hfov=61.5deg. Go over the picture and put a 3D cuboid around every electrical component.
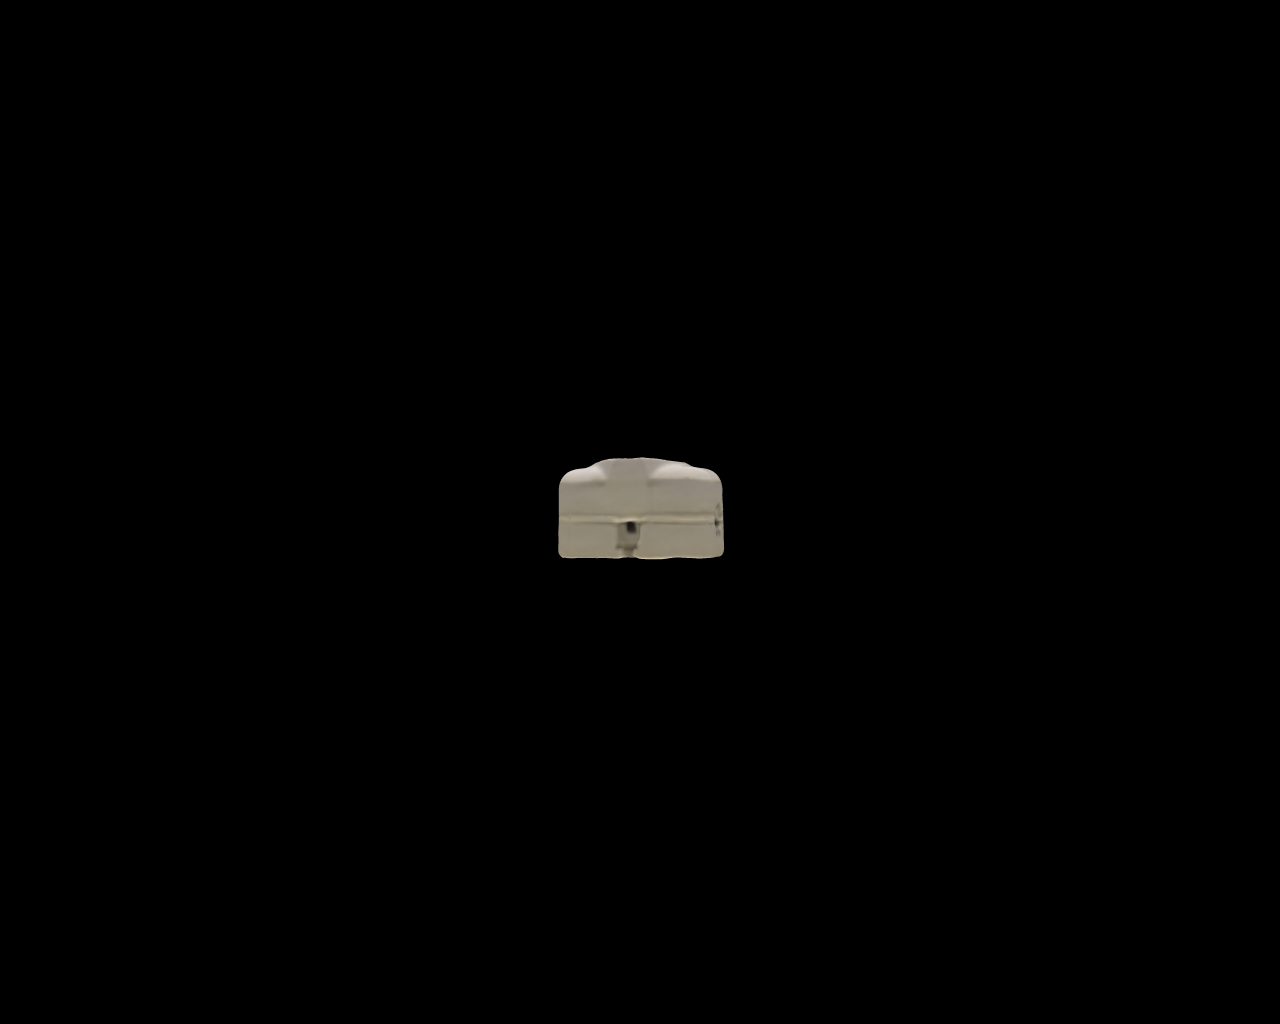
[{"bbox_3d":[0.001,-0.003,0.650,0.095,0.059,0.054,0,0,17],"label":"electrical component"}]
